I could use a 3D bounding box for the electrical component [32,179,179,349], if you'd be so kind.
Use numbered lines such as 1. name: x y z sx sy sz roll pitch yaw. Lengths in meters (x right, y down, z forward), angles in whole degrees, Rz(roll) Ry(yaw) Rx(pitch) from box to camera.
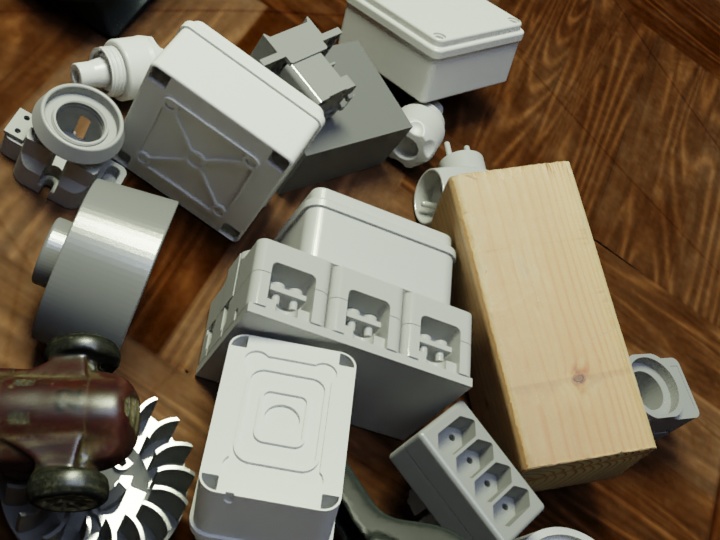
1. electrical component: -0.153 -0.001 0.619 0.060 0.108 0.108 22 51 -10

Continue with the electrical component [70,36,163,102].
1. electrical component: -0.167 -0.137 0.741 0.062 0.043 0.043 -17 70 -37

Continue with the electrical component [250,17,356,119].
1. electrical component: -0.041 -0.133 0.745 0.081 0.042 0.063 -34 84 -40

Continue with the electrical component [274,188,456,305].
1. electrical component: 0.000 0.000 0.728 0.113 0.078 0.057 20 55 -19

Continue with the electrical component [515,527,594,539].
1. electrical component: 0.125 0.214 0.673 0.108 0.060 0.108 16 53 -22

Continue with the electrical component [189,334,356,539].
1. electrical component: -0.047 0.100 0.603 0.078 0.057 0.113 11 43 -4

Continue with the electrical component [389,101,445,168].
1. electrical component: 0.047 -0.113 0.855 0.043 0.043 0.062 38 47 -4

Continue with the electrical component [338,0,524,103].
1. electrical component: 0.058 -0.193 0.883 0.109 0.056 0.109 -21 49 -39

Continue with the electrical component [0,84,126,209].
1. electrical component: -0.184 -0.081 0.684 0.078 0.057 0.058 29 49 -11

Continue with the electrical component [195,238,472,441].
1. electrical component: -0.015 0.044 0.682 0.150 0.089 0.061 20 52 -19

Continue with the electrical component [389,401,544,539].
1. electrical component: 0.056 0.139 0.670 0.047 0.075 0.083 -30 78 -44

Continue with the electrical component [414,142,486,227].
1. electrical component: 0.083 -0.067 0.845 0.077 0.044 0.079 7 57 -27

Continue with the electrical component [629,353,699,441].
1. electrical component: 0.201 0.097 0.800 0.089 0.055 0.050 0 61 -31

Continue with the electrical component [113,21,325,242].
1. electrical component: -0.095 -0.089 0.709 0.109 0.108 0.056 35 51 -7
